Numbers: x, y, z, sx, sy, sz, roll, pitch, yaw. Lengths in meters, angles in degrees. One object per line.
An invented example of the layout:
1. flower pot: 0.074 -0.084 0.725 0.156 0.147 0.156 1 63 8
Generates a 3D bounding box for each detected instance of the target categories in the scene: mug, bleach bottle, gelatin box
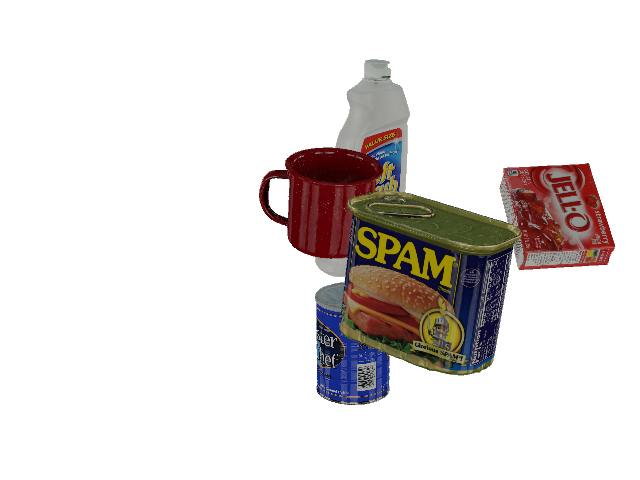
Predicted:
1. mug: -0.002 -0.036 1.023 0.117 0.081 0.093 7 26 5
2. bleach bottle: 0.052 -0.086 1.260 0.102 0.251 0.068 -4 19 -20
3. gelatin box: 0.189 -0.021 0.861 0.073 0.089 0.030 -3 -37 -3

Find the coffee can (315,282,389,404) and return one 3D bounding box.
1. coffee can: 0.045 0.139 1.460 0.103 0.140 0.103 -1 18 0

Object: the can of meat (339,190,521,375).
1. can of meat: 0.061 0.025 0.636 0.102 0.084 0.057 20 23 34
